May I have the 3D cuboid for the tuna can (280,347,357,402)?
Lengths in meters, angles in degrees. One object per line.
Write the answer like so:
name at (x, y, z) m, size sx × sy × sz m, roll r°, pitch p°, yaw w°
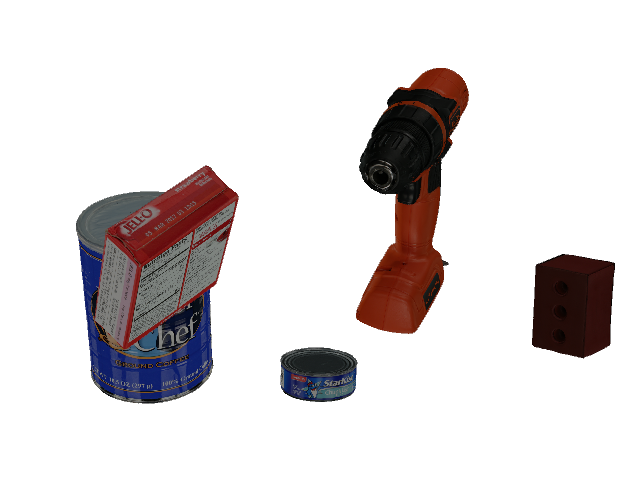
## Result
tuna can at (-0.002, 0.149, 1.187) m, size 0.086 × 0.034 × 0.086 m, roll 2°, pitch 14°, yaw -1°

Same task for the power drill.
power drill at (0.068, -0.024, 0.828) m, size 0.057 × 0.188 × 0.184 m, roll 15°, pitch 31°, yaw 16°

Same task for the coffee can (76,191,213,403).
coffee can at (-0.139, 0.045, 0.862) m, size 0.103 × 0.140 × 0.103 m, roll 1°, pitch 28°, yaw -1°

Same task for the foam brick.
foam brick at (0.221, 0.056, 0.934) m, size 0.053 × 0.078 × 0.051 m, roll 11°, pitch 19°, yaw 39°

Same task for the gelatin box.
gelatin box at (-0.086, 0.010, 0.585) m, size 0.073 × 0.030 × 0.089 m, roll -38°, pitch -20°, yaw -34°
